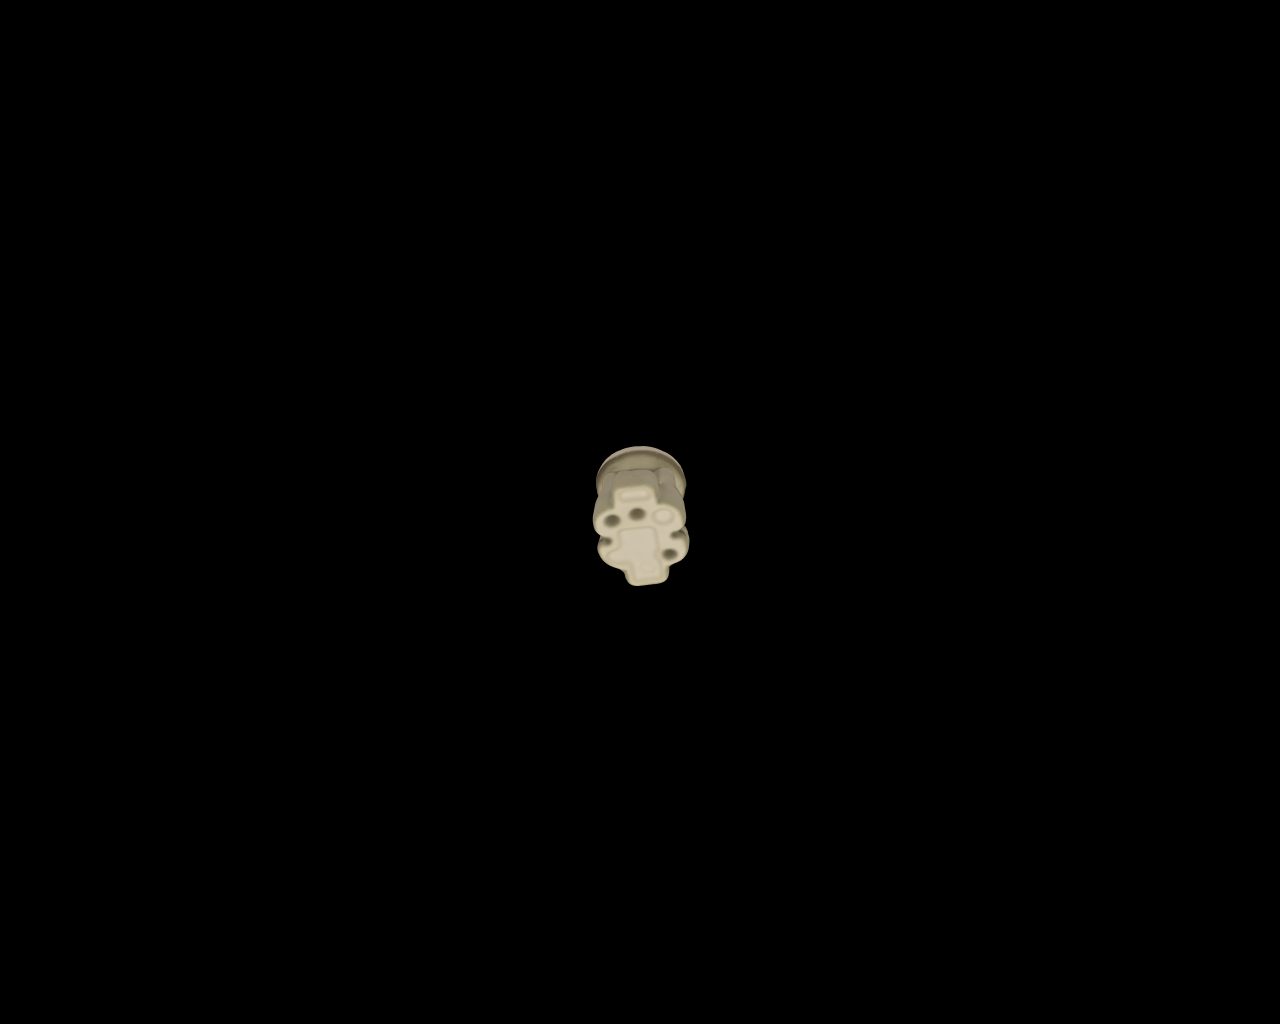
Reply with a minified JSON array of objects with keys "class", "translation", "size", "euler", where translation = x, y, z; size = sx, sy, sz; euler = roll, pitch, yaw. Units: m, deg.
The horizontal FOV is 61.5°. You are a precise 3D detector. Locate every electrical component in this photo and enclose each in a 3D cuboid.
[{"class":"electrical component","translation":[0.001,-0.003,0.650],"size":[0.058,0.078,0.057],"euler":[-5,39,5]}]
